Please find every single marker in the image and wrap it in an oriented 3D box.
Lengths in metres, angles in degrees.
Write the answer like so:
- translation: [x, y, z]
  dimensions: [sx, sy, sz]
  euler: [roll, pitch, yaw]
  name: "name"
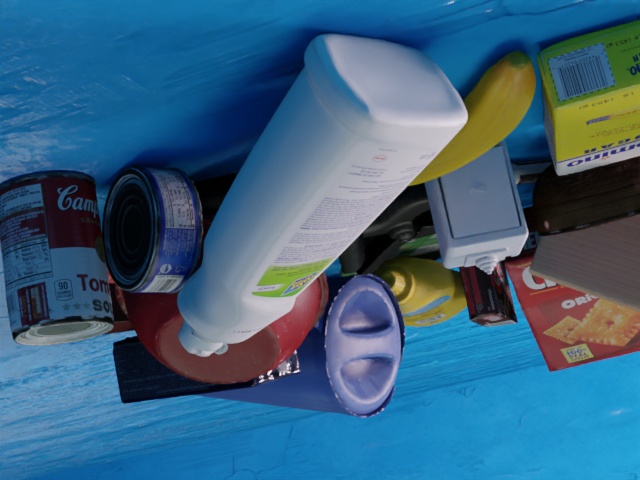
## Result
- translation: [0.203, -0.060, 0.892]
  dimensions: [0.121, 0.020, 0.020]
  euler: [-7, 166, -17]
  name: "marker"

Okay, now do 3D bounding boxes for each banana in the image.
- translation: [0.084, -0.071, 0.714]
  dimensions: [0.069, 0.037, 0.198]
  euler: [0, 163, -38]
  name: "banana"

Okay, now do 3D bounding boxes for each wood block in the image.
- translation: [0.295, 0.021, 0.924]
  dimensions: [0.206, 0.091, 0.090]
  euler: [19, -179, 13]
  name: "wood block"

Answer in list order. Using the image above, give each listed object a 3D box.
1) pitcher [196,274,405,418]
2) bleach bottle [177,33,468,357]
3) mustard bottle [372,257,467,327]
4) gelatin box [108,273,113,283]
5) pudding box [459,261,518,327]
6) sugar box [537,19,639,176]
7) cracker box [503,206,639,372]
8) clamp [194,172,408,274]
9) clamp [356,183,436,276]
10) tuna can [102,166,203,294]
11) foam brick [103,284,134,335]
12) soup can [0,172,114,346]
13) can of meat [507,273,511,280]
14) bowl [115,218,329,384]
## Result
- translation: [-0.052, 0.097, 1.048]
  dimensions: [0.243, 0.149, 0.144]
  euler: [-4, -164, 37]
  name: "pitcher"
- translation: [-0.023, -0.010, 0.643]
  dimensions: [0.102, 0.068, 0.251]
  euler: [-2, 143, -43]
  name: "bleach bottle"
- translation: [0.096, 0.054, 1.118]
  dimensions: [0.096, 0.058, 0.191]
  euler: [-16, 167, 16]
  name: "mustard bottle"
- translation: [-0.138, 0.016, 0.903]
  dimensions: [0.073, 0.030, 0.089]
  euler: [-20, 164, 31]
  name: "gelatin box"
- translation: [0.179, 0.045, 1.149]
  dimensions: [0.039, 0.090, 0.113]
  euler: [-13, 167, 15]
  name: "pudding box"
- translation: [0.196, -0.091, 0.707]
  dimensions: [0.093, 0.048, 0.176]
  euler: [-14, 165, 11]
  name: "sugar box"
- translation: [0.285, 0.041, 1.085]
  dimensions: [0.164, 0.072, 0.213]
  euler: [-15, 140, 15]
  name: "cracker box"
- translation: [-0.009, -0.040, 0.731]
  dimensions: [0.164, 0.036, 0.210]
  euler: [13, 151, -18]
  name: "clamp"
- translation: [0.069, -0.014, 0.913]
  dimensions: [0.172, 0.039, 0.120]
  euler: [-18, 160, 21]
  name: "clamp"
- translation: [-0.114, -0.007, 0.714]
  dimensions: [0.033, 0.086, 0.086]
  euler: [2, 162, -36]
  name: "tuna can"
- translation: [-0.167, 0.054, 0.985]
  dimensions: [0.078, 0.053, 0.051]
  euler: [-5, 165, -21]
  name: "foam brick"
- translation: [-0.177, 0.013, 0.711]
  dimensions: [0.068, 0.102, 0.068]
  euler: [-10, 166, -3]
  name: "soup can"
- translation: [0.259, 0.021, 1.189]
  dimensions: [0.102, 0.057, 0.084]
  euler: [-14, 168, 12]
  name: "can of meat"
- translation: [-0.074, 0.058, 0.790]
  dimensions: [0.162, 0.055, 0.162]
  euler: [0, 137, 0]
  name: "bowl"
